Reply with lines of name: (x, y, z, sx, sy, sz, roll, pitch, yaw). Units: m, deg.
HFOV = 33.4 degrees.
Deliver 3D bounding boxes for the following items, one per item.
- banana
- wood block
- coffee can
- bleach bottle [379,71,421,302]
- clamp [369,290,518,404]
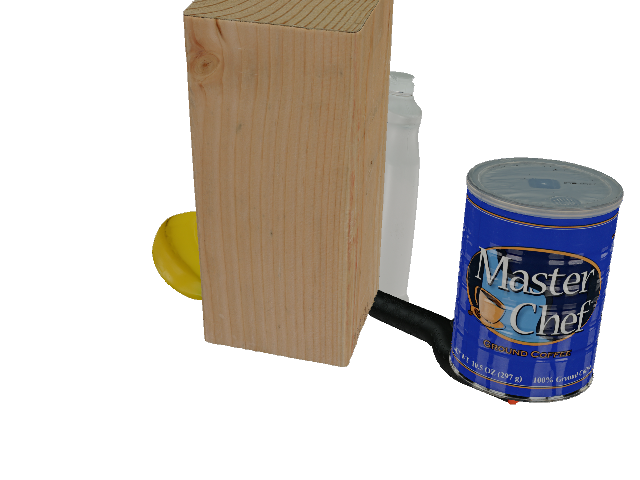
banana: (-0.094, 0.010, 0.804, 0.037, 0.069, 0.198, -41, 14, 8)
wood block: (-0.015, -0.041, 0.601, 0.091, 0.206, 0.090, 9, 35, 13)
coffee can: (0.145, 0.025, 0.734, 0.103, 0.140, 0.103, 2, 22, -1)
bleach bottle: (0.070, -0.054, 1.150, 0.068, 0.251, 0.103, -1, 22, -26)
clamp: (0.131, 0.079, 0.932, 0.120, 0.039, 0.172, -19, 40, -29)
